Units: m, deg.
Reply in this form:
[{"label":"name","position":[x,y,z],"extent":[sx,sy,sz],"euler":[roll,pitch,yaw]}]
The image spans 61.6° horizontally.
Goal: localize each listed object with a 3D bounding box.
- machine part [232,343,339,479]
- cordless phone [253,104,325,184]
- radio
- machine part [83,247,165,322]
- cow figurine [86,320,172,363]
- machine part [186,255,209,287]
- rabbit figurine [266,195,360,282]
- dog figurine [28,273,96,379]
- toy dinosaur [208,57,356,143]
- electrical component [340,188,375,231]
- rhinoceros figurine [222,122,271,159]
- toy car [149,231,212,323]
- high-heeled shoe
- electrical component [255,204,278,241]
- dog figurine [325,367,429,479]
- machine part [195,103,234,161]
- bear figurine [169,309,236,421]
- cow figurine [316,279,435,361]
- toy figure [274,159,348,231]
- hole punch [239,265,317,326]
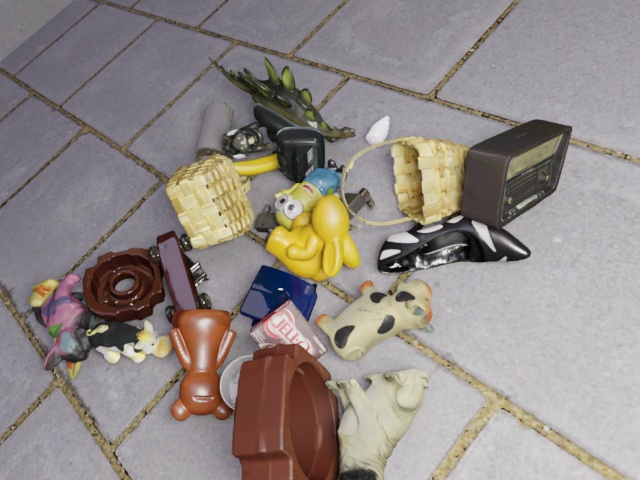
[{"label":"machine part","position":[-0.045,0.271,0.797],"extent":[0.087,0.200,0.201],"euler":[-15,52,18]},{"label":"cordless phone","position":[-0.079,-0.210,1.180],"extent":[0.184,0.146,0.089],"euler":[38,66,22]},{"label":"radio","position":[0.329,-0.114,0.898],"extent":[0.229,0.130,0.073],"euler":[-25,37,-37]},{"label":"machine part","position":[-0.422,0.100,1.164],"extent":[0.179,0.056,0.179],"euler":[2,53,-3]},{"label":"cow figurine","position":[-0.383,0.197,1.082],"extent":[0.167,0.098,0.068],"euler":[-6,48,22]},{"label":"machine part","position":[-0.306,0.062,1.180],"extent":[0.084,0.039,0.139],"euler":[-43,59,-3]},{"label":"rabbit figurine","position":[-0.002,-0.003,0.993],"extent":[0.122,0.173,0.162],"euler":[-15,61,-43]},{"label":"dog figurine","position":[-0.561,0.191,1.167],"extent":[0.192,0.108,0.219],"euler":[-15,55,17]},{"label":"toy dinosaur","position":[-0.099,-0.327,1.269],"extent":[0.472,0.198,0.105],"euler":[28,68,36]},{"label":"electrical component","position":[0.064,-0.060,1.097],"extent":[0.102,0.045,0.078],"euler":[-49,22,-17]},{"label":"rhinoceros figurine","position":[-0.178,-0.235,1.262],"extent":[0.112,0.073,0.190],"euler":[-14,14,-7]},{"label":"toy car","position":[-0.292,0.078,1.119],"extent":[0.089,0.053,0.202],"euler":[-24,73,4]},{"label":"high-heeled shoe","position":[0.218,0.027,0.927],"extent":[0.249,0.086,0.145],"euler":[19,59,45]},{"label":"electrical component","position":[-0.112,-0.038,1.175],"extent":[0.063,0.021,0.094],"euler":[2,58,27]},{"label":"dog figurine","position":[0.098,0.294,0.801],"extent":[0.172,0.121,0.190],"euler":[-10,77,-3]},{"label":"machine part","position":[-0.271,-0.272,1.388],"extent":[0.079,0.079,0.243],"euler":[-11,51,18]},{"label":"bear figurine","position":[-0.215,0.225,0.989],"extent":[0.120,0.132,0.195],"euler":[0,83,-15]},{"label":"cow figurine","position":[0.105,0.132,0.907],"extent":[0.195,0.085,0.127],"euler":[-34,43,-5]},{"label":"toy figure","position":[-0.016,-0.088,1.131],"extent":[0.180,0.089,0.082],"euler":[-42,34,-20]},{"label":"hole punch","position":[-0.077,0.117,1.004],"extent":[0.116,0.092,0.142],"euler":[9,57,26]}]
